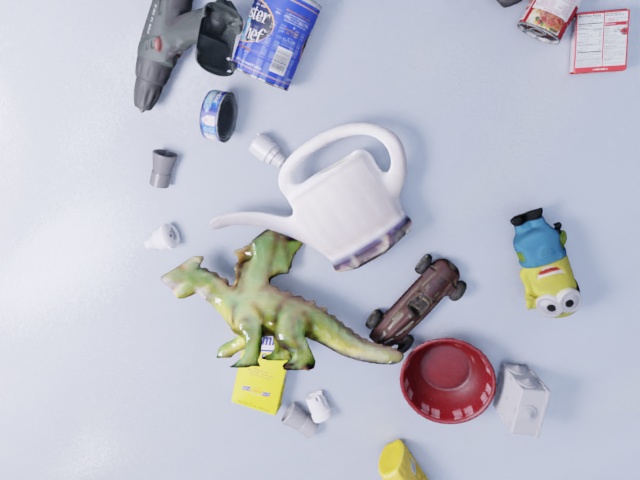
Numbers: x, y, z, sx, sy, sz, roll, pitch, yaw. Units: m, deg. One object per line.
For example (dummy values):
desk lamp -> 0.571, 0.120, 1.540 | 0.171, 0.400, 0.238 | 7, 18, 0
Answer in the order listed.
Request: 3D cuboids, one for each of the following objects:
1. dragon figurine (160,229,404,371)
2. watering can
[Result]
dragon figurine -> -0.066, 0.094, 0.887 | 0.410, 0.121, 0.245 | 0, 79, -1
watering can -> 0.003, -0.043, 0.859 | 0.345, 0.105, 0.223 | -32, 95, 13
